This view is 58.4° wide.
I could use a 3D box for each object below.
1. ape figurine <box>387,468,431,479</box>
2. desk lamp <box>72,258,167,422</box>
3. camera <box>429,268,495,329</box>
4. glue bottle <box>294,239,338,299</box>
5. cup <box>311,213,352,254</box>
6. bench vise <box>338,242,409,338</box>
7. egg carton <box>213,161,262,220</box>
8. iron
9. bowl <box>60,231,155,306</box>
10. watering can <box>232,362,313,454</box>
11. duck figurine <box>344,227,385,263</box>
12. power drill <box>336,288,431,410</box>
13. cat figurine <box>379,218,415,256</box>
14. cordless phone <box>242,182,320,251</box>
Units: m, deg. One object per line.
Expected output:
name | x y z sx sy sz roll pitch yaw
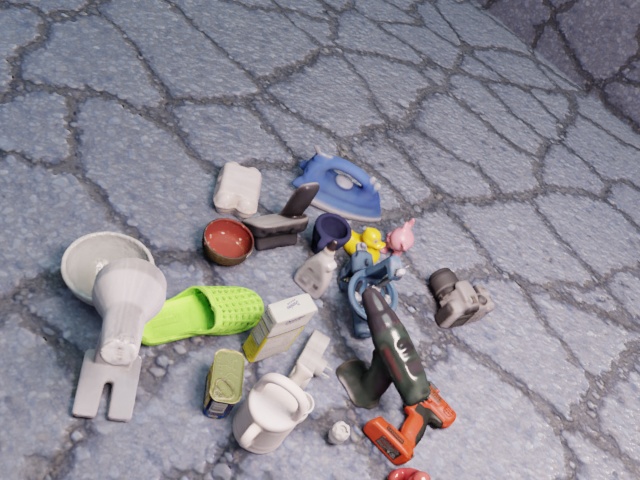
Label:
ape figurine | 0.170 0.451 1.055 0.076 0.092 0.077 -14 60 -35
desk lamp | -0.331 0.164 0.955 0.118 0.213 0.203 11 49 -18
camera | 0.341 0.131 1.405 0.143 0.100 0.136 -6 56 -31
glue bottle | 0.003 0.055 1.246 0.078 0.173 0.037 42 47 11
cup | 0.012 0.005 1.348 0.091 0.095 0.118 34 45 3
bench vise | 0.107 0.080 1.245 0.122 0.219 0.207 -9 57 -32
egg carton | -0.196 -0.120 1.365 0.107 0.069 0.150 15 48 -15
iron | 0.067 -0.145 1.469 0.258 0.141 0.118 23 46 -8
bowl | -0.406 0.069 1.095 0.168 0.074 0.167 14 48 -16
watering can | -0.078 0.284 0.997 0.101 0.194 0.173 23 46 -7
duck figurine | 0.113 0.002 1.408 0.104 0.086 0.078 34 46 3
power drill | 0.114 0.235 1.126 0.076 0.208 0.229 -17 62 -36
cat figurine | 0.207 -0.008 1.441 0.067 0.117 0.128 36 46 5
cordless phone | -0.085 -0.068 1.296 0.148 0.185 0.094 -15 61 -35
